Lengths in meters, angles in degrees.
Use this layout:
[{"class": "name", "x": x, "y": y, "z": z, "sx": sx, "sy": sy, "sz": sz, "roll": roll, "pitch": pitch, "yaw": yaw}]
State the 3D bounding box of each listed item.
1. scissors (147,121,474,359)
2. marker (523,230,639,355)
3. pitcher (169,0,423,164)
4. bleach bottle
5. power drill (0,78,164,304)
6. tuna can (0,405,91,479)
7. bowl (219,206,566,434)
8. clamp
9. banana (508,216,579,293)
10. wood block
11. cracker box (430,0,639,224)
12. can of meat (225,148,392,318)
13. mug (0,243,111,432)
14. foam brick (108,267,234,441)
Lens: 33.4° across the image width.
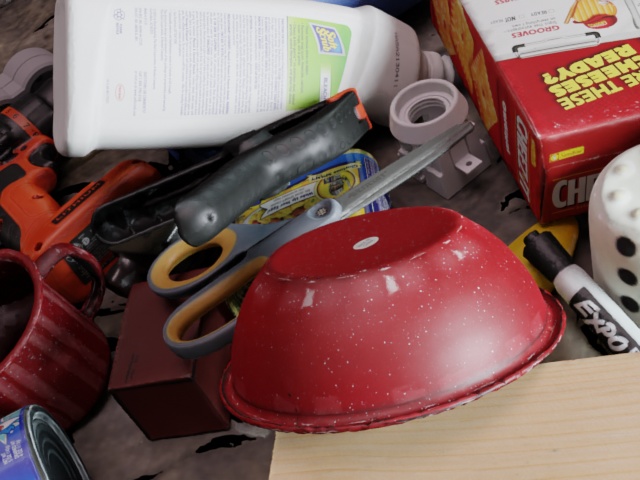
[{"class": "scissors", "x": -0.015, "y": -0.013, "z": 0.585, "sx": 0.201, "sy": 0.016, "sz": 0.096, "roll": -43, "pitch": 42, "yaw": -18}, {"class": "marker", "x": 0.140, "y": 0.040, "z": 0.518, "sx": 0.020, "sy": 0.020, "sz": 0.121, "roll": -33, "pitch": 60, "yaw": -7}, {"class": "pitcher", "x": -0.029, "y": -0.161, "z": 0.749, "sx": 0.242, "sy": 0.149, "sz": 0.145, "roll": -31, "pitch": 28, "yaw": -9}, {"class": "bleach bottle", "x": -0.035, "y": -0.100, "z": 0.663, "sx": 0.250, "sy": 0.102, "sz": 0.068, "roll": 0, "pitch": 6, "yaw": -21}, {"class": "power drill", "x": -0.185, "y": -0.045, "z": 0.754, "sx": 0.184, "sy": 0.057, "sz": 0.188, "roll": -47, "pitch": 44, "yaw": -15}, {"class": "tuna can", "x": -0.143, "y": 0.129, "z": 0.548, "sx": 0.033, "sy": 0.086, "sz": 0.086, "roll": -28, "pitch": 43, "yaw": -3}, {"class": "bowl", "x": 0.026, "y": 0.025, "z": 0.484, "sx": 0.162, "sy": 0.055, "sz": 0.162, "roll": -14, "pitch": 16, "yaw": 4}, {"class": "clamp", "x": -0.046, "y": -0.039, "z": 0.600, "sx": 0.120, "sy": 0.039, "sz": 0.171, "roll": 2, "pitch": 26, "yaw": 46}, {"class": "banana", "x": 0.057, "y": 0.046, "z": 0.564, "sx": 0.198, "sy": 0.037, "sz": 0.070, "roll": -26, "pitch": 43, "yaw": 2}, {"class": "wood block", "x": 0.089, "y": 0.113, "z": 0.447, "sx": 0.206, "sy": 0.090, "sz": 0.090, "roll": -10, "pitch": 46, "yaw": 18}, {"class": "cracker box", "x": 0.168, "y": -0.116, "z": 0.625, "sx": 0.164, "sy": 0.072, "sz": 0.214, "roll": -14, "pitch": 44, "yaw": -2}, {"class": "can of meat", "x": -0.004, "y": 0.001, "z": 0.622, "sx": 0.102, "sy": 0.057, "sz": 0.084, "roll": -18, "pitch": 43, "yaw": 10}, {"class": "mug", "x": -0.169, "y": 0.055, "z": 0.622, "sx": 0.093, "sy": 0.081, "sz": 0.117, "roll": 23, "pitch": 72, "yaw": 38}, {"class": "foam brick", "x": -0.080, "y": 0.064, "z": 0.603, "sx": 0.053, "sy": 0.051, "sz": 0.078, "roll": -11, "pitch": 46, "yaw": 18}]
